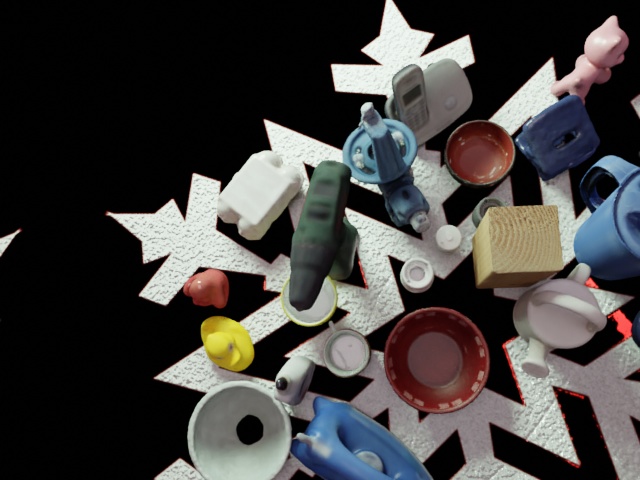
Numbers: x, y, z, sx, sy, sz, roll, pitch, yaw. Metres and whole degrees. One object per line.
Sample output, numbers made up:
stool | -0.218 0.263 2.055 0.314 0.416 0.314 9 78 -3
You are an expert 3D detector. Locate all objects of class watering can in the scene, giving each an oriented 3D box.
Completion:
watering can | 0.344 0.114 0.820 0.100 0.194 0.173 7 80 10

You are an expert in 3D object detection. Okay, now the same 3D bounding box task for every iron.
iron | 0.075 0.341 0.844 0.258 0.141 0.119 28 85 12

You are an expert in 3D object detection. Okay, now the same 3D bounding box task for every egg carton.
egg carton | -0.103 -0.078 0.986 0.107 0.069 0.150 37 86 13

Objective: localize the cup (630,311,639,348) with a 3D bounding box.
cup | 0.512 0.131 0.843 0.117 0.095 0.091 -18 77 5

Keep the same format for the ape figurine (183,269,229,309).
ape figurine | -0.192 0.083 0.957 0.077 0.092 0.076 40 87 13

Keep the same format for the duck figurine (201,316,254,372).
duck figurine | -0.161 0.170 0.939 0.077 0.086 0.104 -43 76 -1

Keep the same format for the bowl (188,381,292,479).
bowl | -0.119 0.308 0.913 0.167 0.075 0.167 -2 79 8

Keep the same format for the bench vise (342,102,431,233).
bench vise | 0.118 -0.120 0.884 0.207 0.220 0.121 43 88 14

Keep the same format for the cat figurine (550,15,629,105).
cat figurine | 0.442 -0.288 0.921 0.067 0.118 0.128 41 87 14

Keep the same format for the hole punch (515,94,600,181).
hole punch | 0.386 -0.163 0.919 0.108 0.091 0.101 -32 76 1

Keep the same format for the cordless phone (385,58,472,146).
cordless phone | 0.174 -0.241 0.916 0.147 0.185 0.094 -39 76 0

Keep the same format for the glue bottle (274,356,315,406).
glue bottle | -0.045 0.216 0.868 0.037 0.173 0.078 16 82 11

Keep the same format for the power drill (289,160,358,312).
power drill | 0.008 0.003 0.883 0.075 0.208 0.230 8 81 10
